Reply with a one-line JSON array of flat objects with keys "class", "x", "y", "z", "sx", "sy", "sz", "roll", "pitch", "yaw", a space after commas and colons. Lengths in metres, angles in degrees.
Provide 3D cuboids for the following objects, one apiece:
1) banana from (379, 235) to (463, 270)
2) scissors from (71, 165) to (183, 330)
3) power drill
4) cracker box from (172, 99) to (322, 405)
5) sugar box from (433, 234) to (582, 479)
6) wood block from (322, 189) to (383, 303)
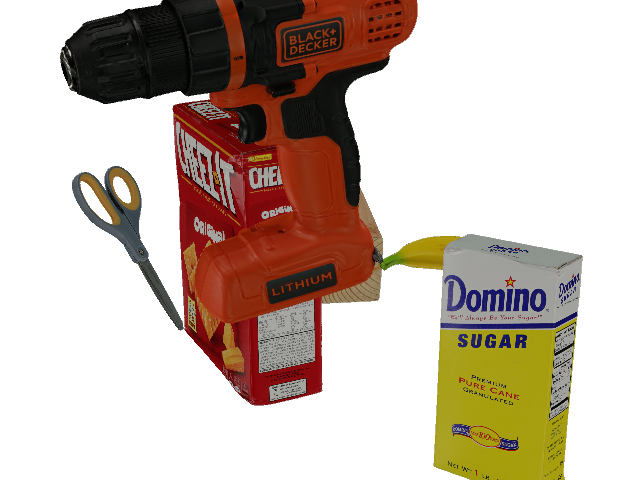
[{"class": "banana", "x": 0.165, "y": 0.028, "z": 1.112, "sx": 0.198, "sy": 0.037, "sz": 0.069, "roll": 10, "pitch": 48, "yaw": 25}, {"class": "scissors", "x": -0.199, "y": -0.002, "z": 1.189, "sx": 0.016, "sy": 0.201, "sz": 0.096, "roll": -26, "pitch": 20, "yaw": 35}, {"class": "power drill", "x": -0.036, "y": -0.048, "z": 0.567, "sx": 0.184, "sy": 0.188, "sz": 0.057, "roll": -15, "pitch": 39, "yaw": -19}, {"class": "cracker box", "x": -0.064, "y": 0.005, "z": 0.878, "sx": 0.072, "sy": 0.214, "sz": 0.164, "roll": -11, "pitch": 24, "yaw": -24}, {"class": "sugar box", "x": 0.132, "y": 0.090, "z": 0.768, "sx": 0.093, "sy": 0.176, "sz": 0.048, "roll": 12, "pitch": 21, "yaw": 37}, {"class": "wood block", "x": 0.016, "y": -0.008, "z": 1.384, "sx": 0.090, "sy": 0.090, "sz": 0.206, "roll": -3, "pitch": 27, "yaw": -8}]
